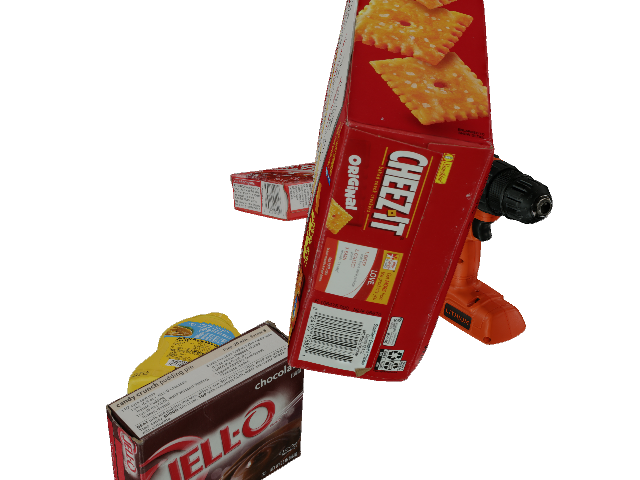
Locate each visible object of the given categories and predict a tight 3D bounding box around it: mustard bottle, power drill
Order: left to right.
[{"bbox_3d":[-0.133,0.128,1.154,0.096,0.058,0.191,10,24,8],"label":"mustard bottle"},{"bbox_3d":[0.162,0.004,1.050,0.057,0.188,0.185,-16,26,-24],"label":"power drill"}]

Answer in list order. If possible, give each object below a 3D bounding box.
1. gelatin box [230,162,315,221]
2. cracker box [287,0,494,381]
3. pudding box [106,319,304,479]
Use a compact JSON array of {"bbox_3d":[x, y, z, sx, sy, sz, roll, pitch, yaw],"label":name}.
[{"bbox_3d":[-0.014,-0.037,0.770,0.073,0.030,0.089,-10,12,-28],"label":"gelatin box"},{"bbox_3d":[0.037,-0.059,0.559,0.072,0.164,0.213,10,44,-3],"label":"cracker box"},{"bbox_3d":[-0.062,0.107,0.598,0.113,0.090,0.039,-28,49,-33],"label":"pudding box"}]
